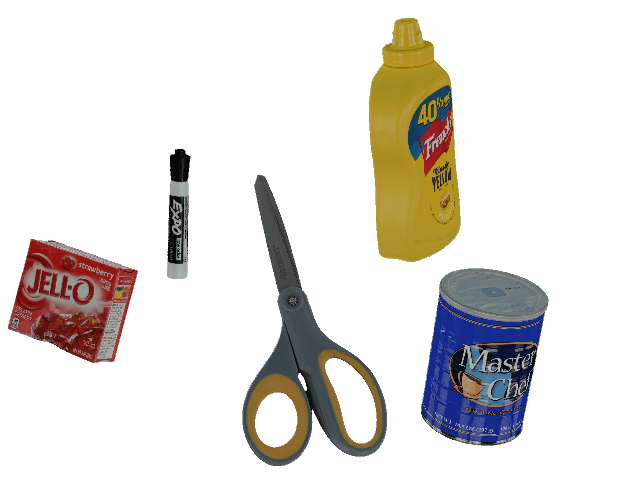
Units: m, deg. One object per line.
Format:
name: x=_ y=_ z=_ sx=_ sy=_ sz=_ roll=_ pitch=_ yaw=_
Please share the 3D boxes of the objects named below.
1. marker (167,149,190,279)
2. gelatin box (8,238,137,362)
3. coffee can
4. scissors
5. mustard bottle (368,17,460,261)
marker: x=-0.131 y=-0.024 z=0.986 sx=0.020 sy=0.121 sz=0.020 roll=3 pitch=15 yaw=-1
gelatin box: x=-0.189 y=0.045 z=0.810 sx=0.089 sy=0.073 sz=0.030 roll=17 pitch=4 yaw=25
coffee can: x=0.157 y=0.111 z=1.033 sx=0.103 sy=0.140 sz=0.103 roll=5 pitch=23 yaw=-2
scissors: x=-0.031 y=0.055 z=0.675 sx=0.096 sy=0.202 sz=0.016 roll=-28 pitch=-24 yaw=-9
mustard bottle: x=0.077 y=-0.086 z=0.877 sx=0.058 sy=0.191 sz=0.096 roll=10 pitch=28 yaw=33
